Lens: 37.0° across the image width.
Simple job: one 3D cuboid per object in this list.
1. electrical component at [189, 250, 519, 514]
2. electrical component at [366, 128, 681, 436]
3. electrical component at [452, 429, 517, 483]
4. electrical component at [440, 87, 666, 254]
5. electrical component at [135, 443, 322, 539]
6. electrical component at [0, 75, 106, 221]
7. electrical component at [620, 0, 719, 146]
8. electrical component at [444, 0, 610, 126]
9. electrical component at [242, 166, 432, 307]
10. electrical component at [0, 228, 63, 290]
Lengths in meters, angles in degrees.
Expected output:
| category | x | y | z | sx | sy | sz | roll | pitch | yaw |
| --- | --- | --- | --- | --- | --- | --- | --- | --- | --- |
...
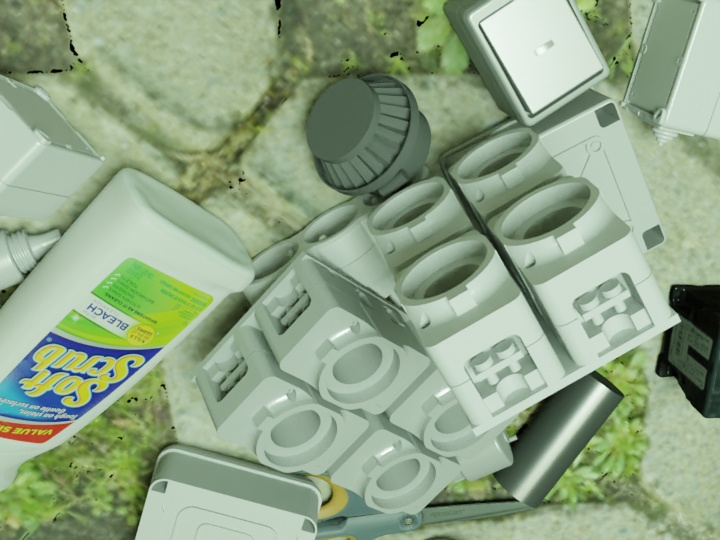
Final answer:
| category | x | y | z | sx | sy | sz | roll | pitch | yaw |
| --- | --- | --- | --- | --- | --- | --- | --- | --- | --- |
| electrical component | 0.004 | 0.080 | 0.669 | 0.105 | 0.060 | 0.186 | -47 | 132 | 13 |
| electrical component | 0.071 | -0.008 | 0.559 | 0.105 | 0.186 | 0.060 | -30 | 112 | 4 |
| electrical component | 0.070 | 0.128 | 0.749 | 0.078 | 0.040 | 0.040 | -25 | 113 | 13 |
| electrical component | 0.123 | -0.045 | 0.687 | 0.109 | 0.056 | 0.108 | -27 | 113 | -1 |
| electrical component | -0.088 | 0.169 | 0.712 | 0.113 | 0.057 | 0.078 | 16 | 105 | -5 |
| electrical component | -0.194 | -0.066 | 0.600 | 0.061 | 0.096 | 0.061 | -44 | 83 | 6 |
| electrical component | 0.212 | -0.122 | 0.674 | 0.061 | 0.061 | 0.096 | 10 | 108 | -15 |
| electrical component | 0.098 | -0.143 | 0.644 | 0.062 | 0.061 | 0.096 | -33 | 113 | 2 |
| electrical component | 0.000 | 0.000 | 0.681 | 0.138 | 0.052 | 0.073 | -32 | 113 | 1 |
| electrical component | -0.208 | -0.009 | 0.646 | 0.061 | 0.035 | 0.035 | -21 | 112 | -6 |
